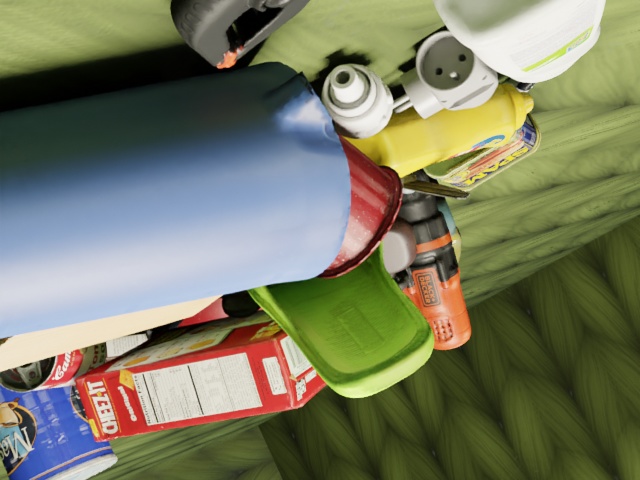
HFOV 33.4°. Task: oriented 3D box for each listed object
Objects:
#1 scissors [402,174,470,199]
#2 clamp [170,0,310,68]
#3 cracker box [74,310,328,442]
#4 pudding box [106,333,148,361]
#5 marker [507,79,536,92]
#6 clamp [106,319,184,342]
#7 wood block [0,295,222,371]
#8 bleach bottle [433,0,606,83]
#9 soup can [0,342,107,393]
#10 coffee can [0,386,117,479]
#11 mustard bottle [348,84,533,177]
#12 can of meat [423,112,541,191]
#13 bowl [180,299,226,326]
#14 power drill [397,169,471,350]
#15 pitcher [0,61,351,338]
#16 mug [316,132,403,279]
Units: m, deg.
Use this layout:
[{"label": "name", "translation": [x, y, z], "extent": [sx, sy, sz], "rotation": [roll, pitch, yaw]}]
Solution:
[{"label": "scissors", "translation": [0.051, -0.045, 0.889], "extent": [0.096, 0.016, 0.202], "rotation": [-12, -166, -6]}, {"label": "clamp", "translation": [-0.031, -0.126, 0.485], "extent": [0.120, 0.039, 0.172], "rotation": [-16, 165, -36]}, {"label": "cracker box", "translation": [-0.089, 0.118, 0.987], "extent": [0.214, 0.072, 0.164], "rotation": [-14, -175, 25]}, {"label": "pudding box", "translation": [-0.206, 0.135, 1.240], "extent": [0.090, 0.039, 0.114], "rotation": [-7, 167, -12]}, {"label": "marker", "translation": [0.193, -0.155, 0.899], "extent": [0.020, 0.020, 0.121], "rotation": [-20, 168, -27]}, {"label": "clamp", "translation": [-0.150, 0.061, 1.076], "extent": [0.210, 0.036, 0.164], "rotation": [-34, 166, 26]}, {"label": "wood block", "translation": [-0.158, 0.019, 0.735], "extent": [0.205, 0.090, 0.091], "rotation": [-14, 164, -48]}, {"label": "bleach bottle", "translation": [0.139, -0.147, 0.714], "extent": [0.103, 0.068, 0.250], "rotation": [-27, 171, 10]}, {"label": "soup can", "translation": [-0.246, 0.102, 0.971], "extent": [0.068, 0.068, 0.102], "rotation": [-28, 169, 11]}, {"label": "coffee can", "translation": [-0.275, 0.176, 1.056], "extent": [0.102, 0.140, 0.103], "rotation": [-25, 169, -5]}, {"label": "mustard bottle", "translation": [0.102, -0.092, 0.874], "extent": [0.191, 0.058, 0.096], "rotation": [-20, -176, -31]}, {"label": "can of meat", "translation": [0.145, -0.092, 0.987], "extent": [0.102, 0.057, 0.083], "rotation": [-31, 165, 20]}, {"label": "bowl", "translation": [-0.096, 0.077, 1.225], "extent": [0.162, 0.055, 0.162], "rotation": [-25, 168, -6]}, {"label": "power drill", "translation": [0.041, 0.027, 1.032], "extent": [0.188, 0.184, 0.057], "rotation": [-11, -170, 26]}, {"label": "pitcher", "translation": [-0.117, -0.013, 0.588], "extent": [0.242, 0.149, 0.145], "rotation": [-13, -161, -34]}, {"label": "mug", "translation": [-0.013, -0.027, 0.730], "extent": [0.117, 0.093, 0.081], "rotation": [-36, 123, 29]}]
